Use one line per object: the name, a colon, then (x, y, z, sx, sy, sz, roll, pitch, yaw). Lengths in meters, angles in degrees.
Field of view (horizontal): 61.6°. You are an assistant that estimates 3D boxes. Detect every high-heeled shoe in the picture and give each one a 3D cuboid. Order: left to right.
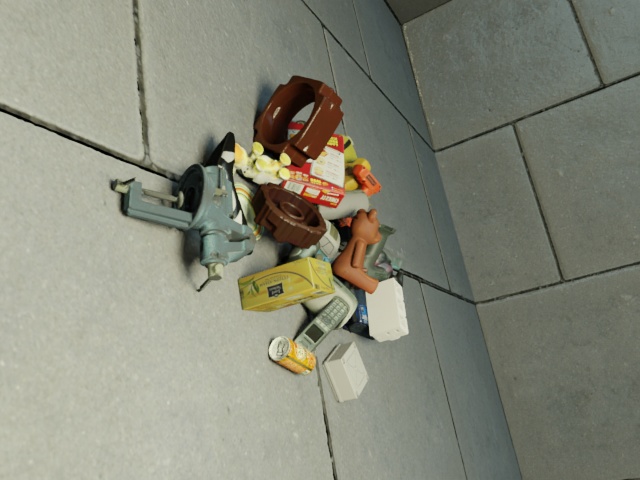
high-heeled shoe: (-0.168, -0.092, 1.079, 0.145, 0.086, 0.249, 30, 62, -27)

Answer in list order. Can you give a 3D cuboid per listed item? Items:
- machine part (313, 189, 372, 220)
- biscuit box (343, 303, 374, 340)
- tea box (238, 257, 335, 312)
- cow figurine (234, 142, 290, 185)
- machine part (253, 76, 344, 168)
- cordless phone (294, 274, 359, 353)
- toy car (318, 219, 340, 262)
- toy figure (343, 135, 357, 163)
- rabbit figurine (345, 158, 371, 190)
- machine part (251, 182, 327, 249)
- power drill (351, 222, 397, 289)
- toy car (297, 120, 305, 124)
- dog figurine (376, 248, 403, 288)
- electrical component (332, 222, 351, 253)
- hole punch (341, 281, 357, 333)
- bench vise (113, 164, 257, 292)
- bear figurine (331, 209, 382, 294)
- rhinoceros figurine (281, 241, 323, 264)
machine part: (0.047, -0.095, 1.475, 0.243, 0.079, 0.079, -9, 79, -33)
biscuit box: (0.130, 0.232, 1.519, 0.202, 0.063, 0.059, 32, 44, -55)
tea box: (-0.067, 0.092, 1.079, 0.098, 0.170, 0.068, 23, 54, -61)
cow figurine: (-0.154, -0.166, 1.199, 0.167, 0.098, 0.068, 15, 61, -40)
machine part: (-0.053, -0.286, 1.302, 0.087, 0.201, 0.201, 29, 91, -44)
cordless phone: (-0.016, 0.164, 1.238, 0.147, 0.088, 0.184, 41, 66, 11)
toy car: (-0.003, -0.004, 1.366, 0.161, 0.103, 0.109, 56, 27, -34)
toy figure: (0.088, -0.260, 1.767, 0.180, 0.082, 0.089, 71, 22, -6)
rabbit figurine: (0.107, -0.154, 1.697, 0.173, 0.122, 0.162, 69, 19, -55)
machine part: (-0.069, -0.053, 1.181, 0.179, 0.056, 0.179, 29, 24, -15)
power drill: (0.128, 0.043, 1.508, 0.232, 0.086, 0.207, 15, 92, -48)
toy car: (-0.028, -0.251, 1.550, 0.089, 0.053, 0.202, 29, 43, -70)
dog figurine: (0.162, 0.068, 1.658, 0.219, 0.108, 0.191, 42, 40, -40)
electrical component: (0.059, -0.009, 1.529, 0.119, 0.075, 0.048, 35, 42, -58)
hole punch: (0.034, 0.170, 1.357, 0.115, 0.092, 0.142, 104, -29, -74)
bench vise: (-0.231, -0.041, 0.911, 0.240, 0.129, 0.223, 16, 66, -37)
bear figurine: (0.112, 0.023, 1.389, 0.132, 0.120, 0.196, 34, 78, -20)
rhinoceros figurine: (-0.047, 0.053, 1.228, 0.073, 0.112, 0.190, 33, 48, -6)
